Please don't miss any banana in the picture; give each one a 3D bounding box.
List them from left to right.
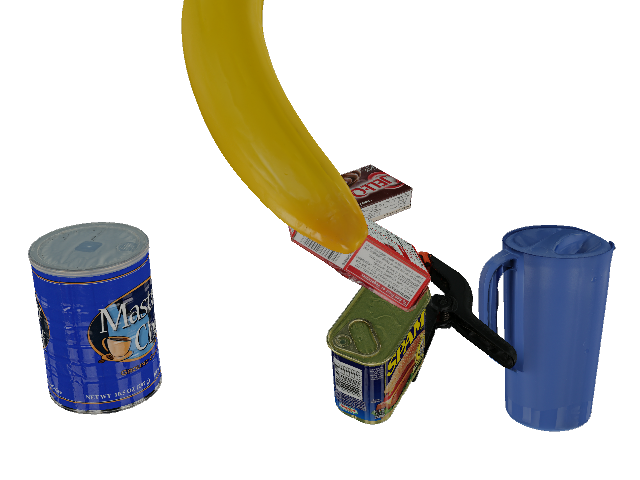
[{"bbox_3d":[-0.027,-0.079,0.484,0.069,0.198,0.037,-6,-30,-4],"label":"banana"}]

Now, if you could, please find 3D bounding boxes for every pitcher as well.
[{"bbox_3d":[0.279,0.110,1.325,0.149,0.243,0.144,5,18,18],"label":"pitcher"}]

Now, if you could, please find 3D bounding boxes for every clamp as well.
[{"bbox_3d":[0.142,0.081,1.148,0.120,0.171,0.039,4,-43,-7],"label":"clamp"}]

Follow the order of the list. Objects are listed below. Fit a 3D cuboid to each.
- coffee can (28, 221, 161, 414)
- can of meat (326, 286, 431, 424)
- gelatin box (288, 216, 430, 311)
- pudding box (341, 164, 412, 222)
[{"bbox_3d":[-0.198,0.067,0.947,0.103,0.140,0.103,-1,24,0],"label":"coffee can"},{"bbox_3d":[0.050,0.091,0.894,0.057,0.084,0.102,20,48,23],"label":"can of meat"},{"bbox_3d":[0.022,0.003,0.670,0.089,0.030,0.073,32,10,-12],"label":"gelatin box"},{"bbox_3d":[0.060,-0.062,1.510,0.113,0.039,0.090,-23,38,-33],"label":"pudding box"}]
